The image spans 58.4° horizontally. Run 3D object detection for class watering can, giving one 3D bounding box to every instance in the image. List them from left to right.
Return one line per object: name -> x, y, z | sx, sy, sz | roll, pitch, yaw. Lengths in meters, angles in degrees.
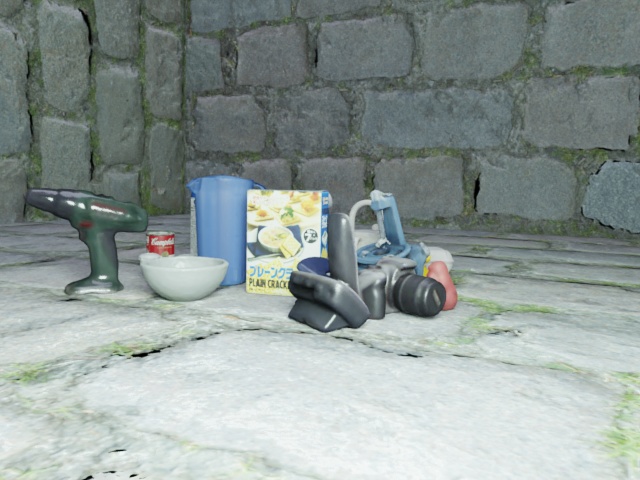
watering can -> 0.115, -0.003, 1.420 | 0.101, 0.194, 0.173 | 2, 6, 3

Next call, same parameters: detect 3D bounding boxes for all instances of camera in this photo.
camera -> 0.141, 0.084, 1.006 | 0.144, 0.101, 0.136 | -3, 7, -40

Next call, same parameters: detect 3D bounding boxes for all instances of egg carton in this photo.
egg carton -> 0.271, 0.055, 1.512 | 0.150, 0.069, 0.107 | 1, 6, -5

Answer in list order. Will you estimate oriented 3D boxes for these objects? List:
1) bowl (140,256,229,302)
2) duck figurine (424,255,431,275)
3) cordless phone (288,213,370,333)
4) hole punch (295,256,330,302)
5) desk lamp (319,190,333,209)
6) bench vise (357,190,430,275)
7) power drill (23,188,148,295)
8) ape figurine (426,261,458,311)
bowl -> -0.261, 0.078, 1.107 | 0.167, 0.075, 0.167 | 1, 6, 0
duck figurine -> 0.220, 0.059, 1.372 | 0.104, 0.086, 0.077 | 1, 6, -9
cordless phone -> 0.012, 0.046, 0.932 | 0.094, 0.185, 0.147 | -3, 7, -40
hole punch -> 0.018, 0.080, 1.073 | 0.100, 0.091, 0.109 | 5, 7, 32
desk lamp -> -0.039, -0.035, 1.613 | 0.204, 0.213, 0.117 | -3, 7, -37
bench vise -> 0.146, 0.006, 1.204 | 0.121, 0.220, 0.208 | 5, 7, 32
power drill -> -0.463, 0.001, 1.147 | 0.230, 0.208, 0.075 | -2, 6, -28
ape figurine -> 0.221, 0.084, 1.077 | 0.076, 0.092, 0.078 | 4, 6, 26
